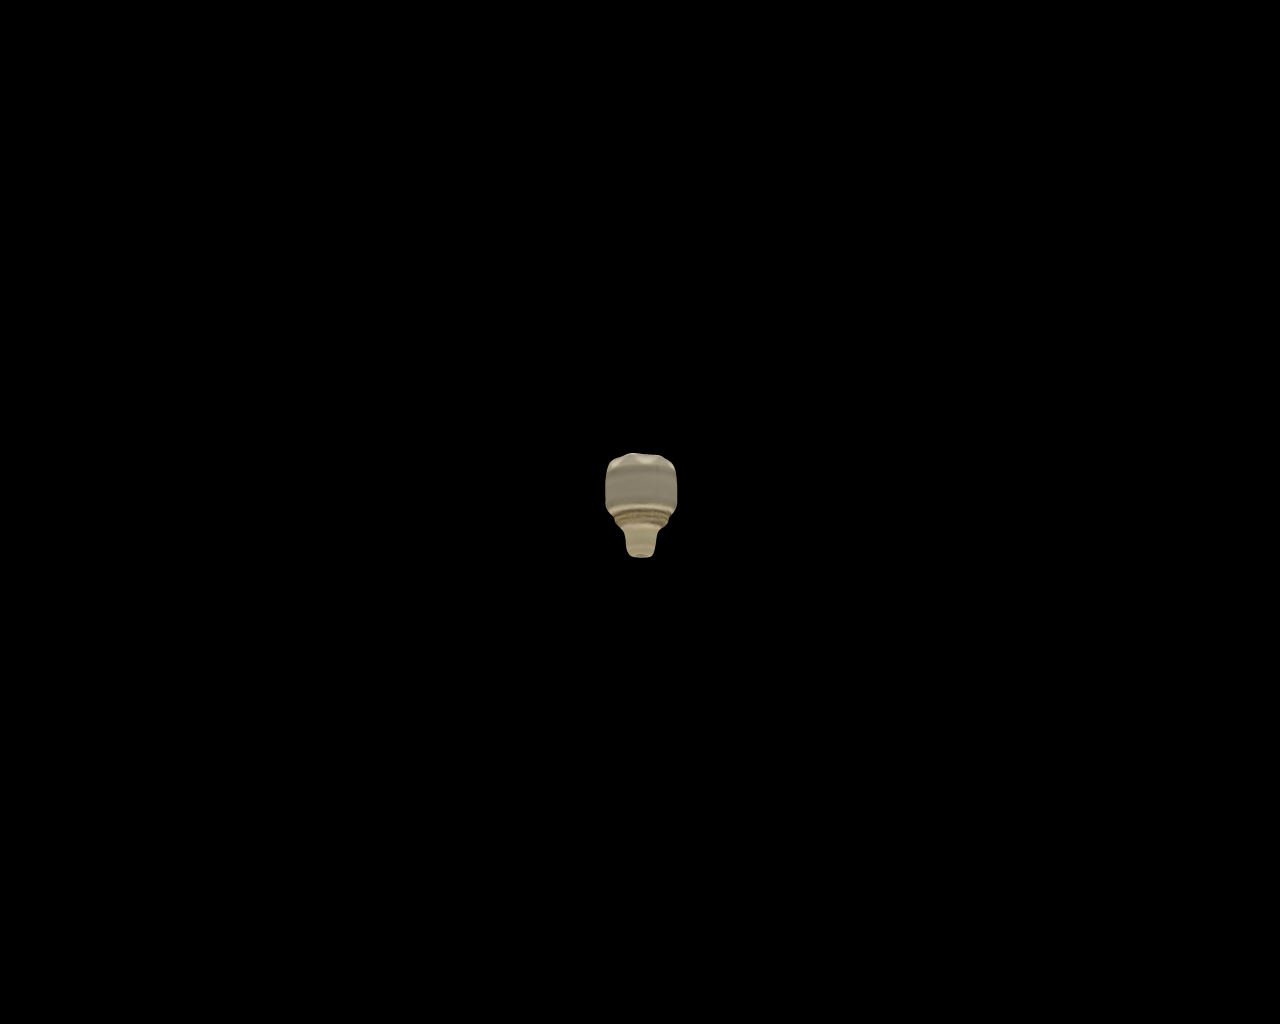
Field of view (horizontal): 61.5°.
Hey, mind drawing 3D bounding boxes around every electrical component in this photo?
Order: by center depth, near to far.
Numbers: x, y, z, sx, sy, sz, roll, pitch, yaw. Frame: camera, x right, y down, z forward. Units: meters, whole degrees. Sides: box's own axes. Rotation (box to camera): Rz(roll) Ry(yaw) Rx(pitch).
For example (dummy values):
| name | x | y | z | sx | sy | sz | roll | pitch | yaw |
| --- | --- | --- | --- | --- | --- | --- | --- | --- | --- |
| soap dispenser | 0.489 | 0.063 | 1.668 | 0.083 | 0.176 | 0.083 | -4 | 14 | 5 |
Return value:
| name | x | y | z | sx | sy | sz | roll | pitch | yaw |
| --- | --- | --- | --- | --- | --- | --- | --- | --- | --- |
| electrical component | 0.001 | -0.003 | 0.650 | 0.043 | 0.062 | 0.043 | 0 | -13 | 0 |
